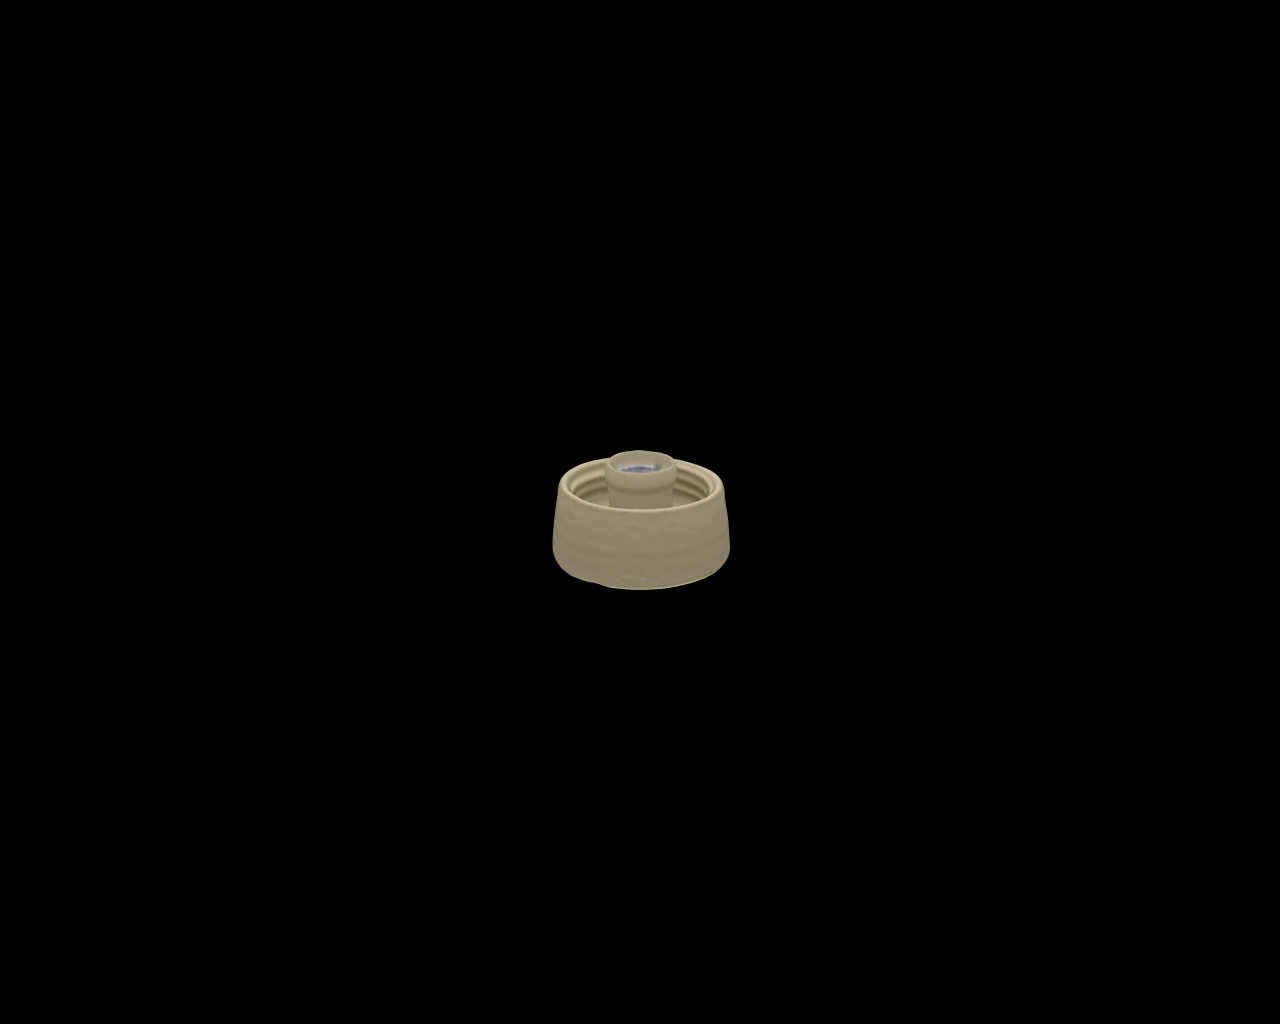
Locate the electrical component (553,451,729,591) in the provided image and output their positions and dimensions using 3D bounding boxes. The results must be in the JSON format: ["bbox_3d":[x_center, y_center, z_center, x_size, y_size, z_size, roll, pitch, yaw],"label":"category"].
[{"bbox_3d":[0.001,-0.003,0.650,0.108,0.060,0.108,0,22,0],"label":"electrical component"}]
